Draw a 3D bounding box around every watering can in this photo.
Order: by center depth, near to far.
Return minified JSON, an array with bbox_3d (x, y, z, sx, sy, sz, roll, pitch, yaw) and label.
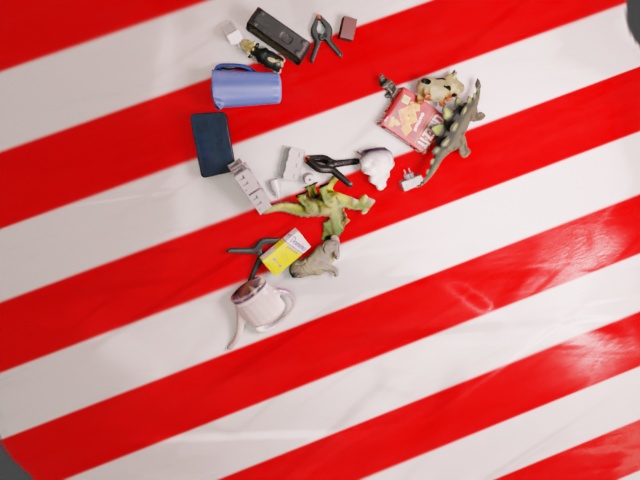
[{"bbox_3d":[-0.259,0.275,1.960,0.347,0.106,0.221,-32,113,6],"label":"watering can"}]

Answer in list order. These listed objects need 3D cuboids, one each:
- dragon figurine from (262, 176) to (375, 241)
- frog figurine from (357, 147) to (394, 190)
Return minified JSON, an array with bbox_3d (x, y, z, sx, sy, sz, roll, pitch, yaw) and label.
[{"bbox_3d":[0.006,-0.098,1.942,0.409,0.124,0.239,-22,111,6],"label":"dragon figurine"},{"bbox_3d":[0.215,-0.265,1.923,0.138,0.122,0.159,-12,93,-37],"label":"frog figurine"}]
